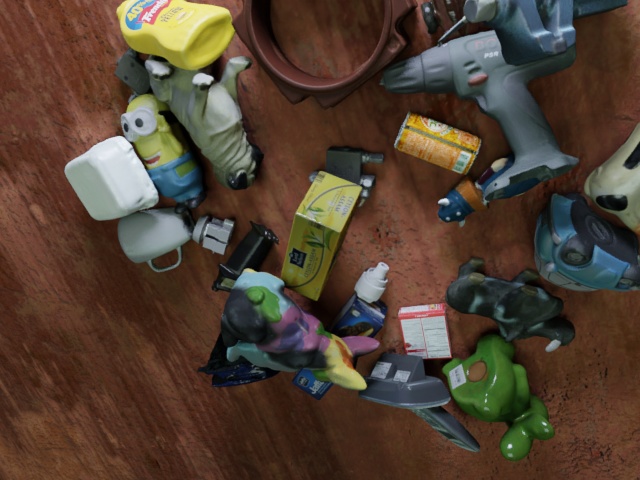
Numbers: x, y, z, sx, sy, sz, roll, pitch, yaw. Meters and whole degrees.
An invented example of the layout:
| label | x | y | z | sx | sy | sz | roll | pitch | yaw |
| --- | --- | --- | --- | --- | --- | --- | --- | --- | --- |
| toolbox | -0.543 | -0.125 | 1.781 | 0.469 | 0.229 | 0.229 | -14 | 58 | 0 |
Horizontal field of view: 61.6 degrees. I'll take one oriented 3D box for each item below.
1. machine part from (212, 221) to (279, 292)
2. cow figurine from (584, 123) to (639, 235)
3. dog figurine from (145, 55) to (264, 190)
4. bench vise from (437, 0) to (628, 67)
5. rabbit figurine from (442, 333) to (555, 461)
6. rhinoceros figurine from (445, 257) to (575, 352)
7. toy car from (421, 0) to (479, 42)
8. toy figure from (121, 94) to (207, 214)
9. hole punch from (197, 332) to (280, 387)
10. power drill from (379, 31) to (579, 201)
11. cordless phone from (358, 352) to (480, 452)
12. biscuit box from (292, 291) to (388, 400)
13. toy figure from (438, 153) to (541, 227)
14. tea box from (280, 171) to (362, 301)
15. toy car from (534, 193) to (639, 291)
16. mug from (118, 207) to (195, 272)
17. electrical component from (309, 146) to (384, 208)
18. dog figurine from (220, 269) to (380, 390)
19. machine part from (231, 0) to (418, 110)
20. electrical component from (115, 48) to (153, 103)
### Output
| label | x | y | z | sx | sy | sz | roll | pitch | yaw |
| --- | --- | --- | --- | --- | --- | --- | --- | --- | --- |
| machine part | -0.117 | 0.036 | 0.875 | 0.084 | 0.039 | 0.138 | 20 | 115 | -23 |
| cow figurine | 0.413 | -0.115 | 0.659 | 0.127 | 0.085 | 0.195 | 32 | 118 | -8 |
| dog figurine | -0.170 | -0.172 | 0.783 | 0.173 | 0.121 | 0.190 | 36 | 143 | 34 |
| bench vise | 0.235 | -0.318 | 0.571 | 0.224 | 0.129 | 0.240 | -16 | 101 | -5 |
| rabbit figurine | 0.298 | 0.248 | 0.824 | 0.170 | 0.159 | 0.121 | 36 | 108 | -20 |
| rhinoceros figurine | 0.282 | 0.100 | 0.790 | 0.190 | 0.073 | 0.112 | 20 | 115 | 6 |
| toy car | 0.150 | -0.344 | 0.641 | 0.089 | 0.053 | 0.202 | -12 | 108 | 16 |
| toy figure | -0.234 | -0.132 | 0.819 | 0.082 | 0.089 | 0.180 | -22 | 115 | 9 |
| hole punch | -0.124 | 0.210 | 0.926 | 0.142 | 0.116 | 0.092 | -12 | 118 | 19 |
| power drill | 0.209 | -0.156 | 0.665 | 0.232 | 0.086 | 0.207 | -17 | 75 | 12 |
| cordless phone | 0.166 | 0.272 | 0.871 | 0.184 | 0.089 | 0.147 | 44 | 155 | -15 |
| biscuit box | 0.031 | 0.177 | 0.896 | 0.063 | 0.059 | 0.202 | 34 | 117 | -2 |
| toy figure | 0.232 | -0.070 | 0.738 | 0.154 | 0.058 | 0.064 | -27 | 98 | 29 |
| tea box | -0.002 | -0.002 | 0.775 | 0.068 | 0.098 | 0.169 | 23 | 142 | 4 |
| toy car | 0.350 | 0.017 | 0.729 | 0.161 | 0.109 | 0.103 | 28 | 140 | -11 |
| mug | -0.259 | -0.003 | 0.882 | 0.107 | 0.081 | 0.109 | -17 | 102 | 11 |
| electrical component | 0.037 | -0.094 | 0.783 | 0.102 | 0.045 | 0.078 | 12 | 117 | 9 |
| dog figurine | -0.024 | 0.143 | 0.794 | 0.219 | 0.108 | 0.191 | 15 | 142 | 9 |
| machine part | 0.005 | -0.287 | 0.684 | 0.201 | 0.087 | 0.201 | -33 | 102 | 26 |
| electrical component | -0.277 | -0.250 | 0.809 | 0.063 | 0.021 | 0.094 | 37 | 118 | -3 |
